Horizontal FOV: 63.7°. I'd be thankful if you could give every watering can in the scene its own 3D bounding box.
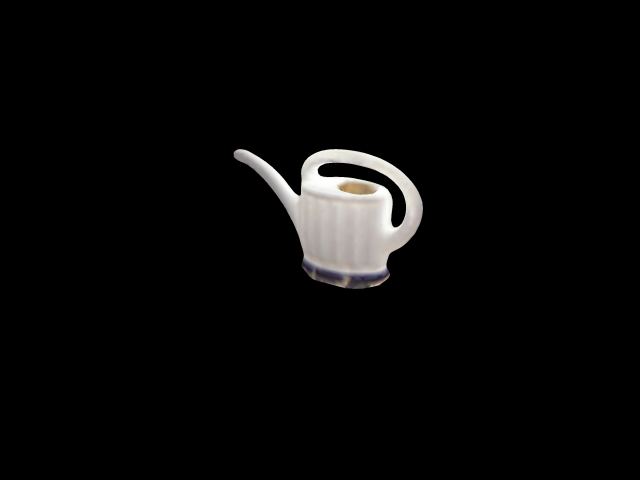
[{"bbox_3d":[0.003,-0.043,0.850,0.349,0.221,0.105,12,22,30],"label":"watering can"}]
